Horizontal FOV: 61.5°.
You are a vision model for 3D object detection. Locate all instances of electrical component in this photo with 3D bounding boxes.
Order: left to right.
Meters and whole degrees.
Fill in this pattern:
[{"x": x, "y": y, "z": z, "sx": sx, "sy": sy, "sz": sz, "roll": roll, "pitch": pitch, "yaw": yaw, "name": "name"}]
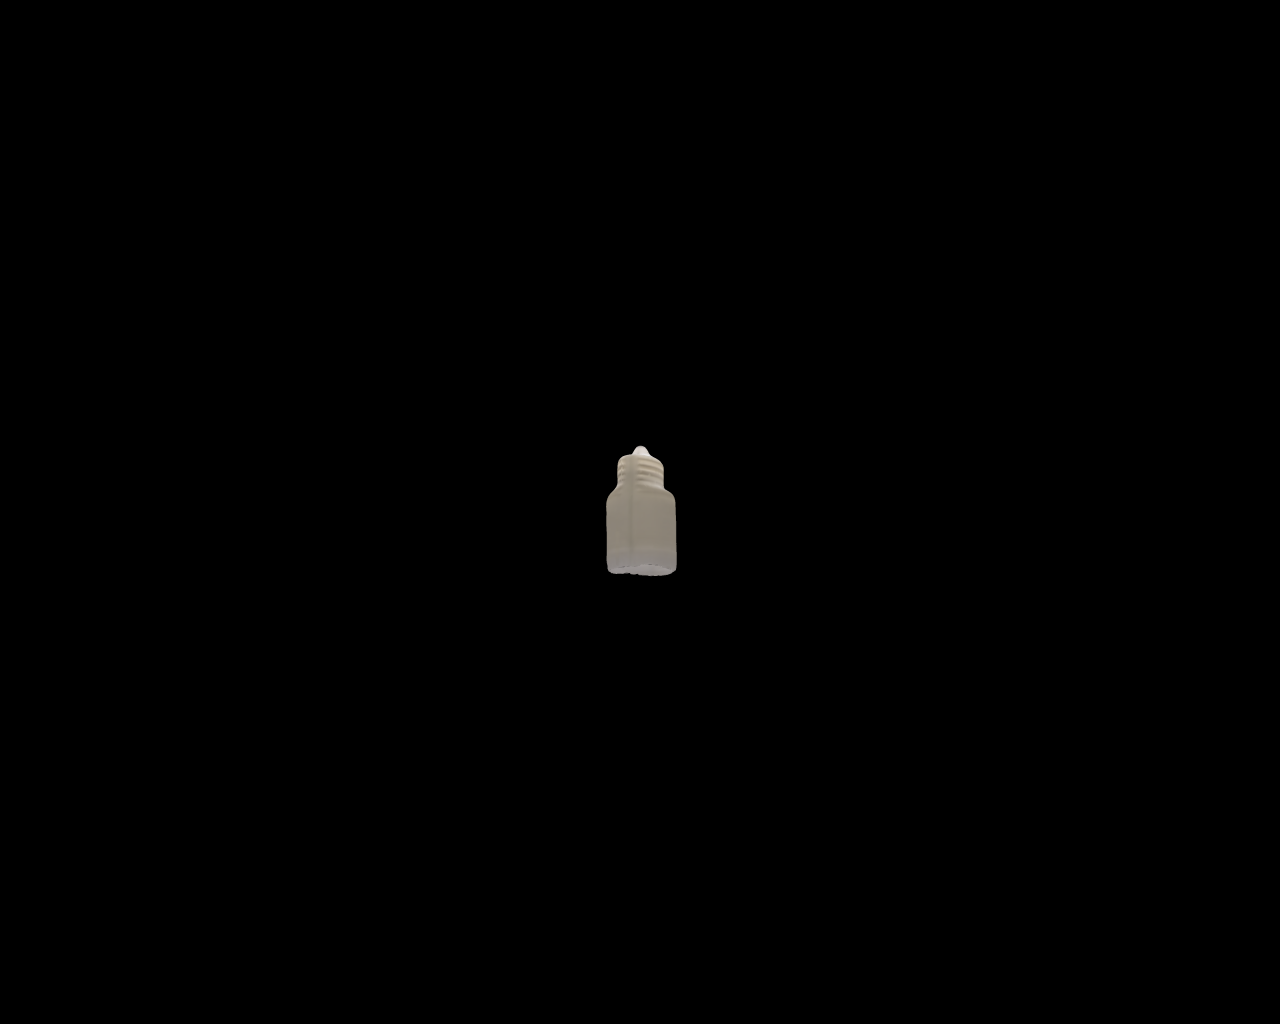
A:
[{"x": 0.001, "y": -0.003, "z": 0.650, "sx": 0.043, "sy": 0.081, "sz": 0.043, "roll": 0, "pitch": -11, "yaw": 0, "name": "electrical component"}]
